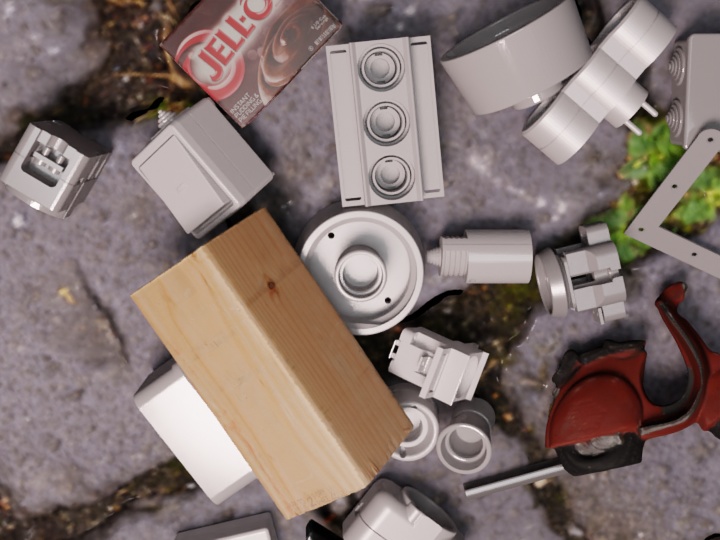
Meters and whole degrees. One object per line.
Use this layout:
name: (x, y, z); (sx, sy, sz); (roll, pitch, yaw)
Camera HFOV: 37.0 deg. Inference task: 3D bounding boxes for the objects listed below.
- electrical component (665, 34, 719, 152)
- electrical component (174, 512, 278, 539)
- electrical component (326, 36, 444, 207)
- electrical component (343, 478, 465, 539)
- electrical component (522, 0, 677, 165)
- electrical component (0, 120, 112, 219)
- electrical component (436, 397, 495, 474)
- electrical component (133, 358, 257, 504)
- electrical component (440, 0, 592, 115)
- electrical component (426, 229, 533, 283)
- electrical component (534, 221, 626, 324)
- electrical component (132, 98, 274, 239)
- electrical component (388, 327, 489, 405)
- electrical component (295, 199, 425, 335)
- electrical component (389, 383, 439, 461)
electrical component: (0.291, -0.139, 0.840); (0.100, 0.048, 0.099); (0, 99, -1)
electrical component: (-0.110, 0.242, 0.879); (0.083, 0.075, 0.047); (-13, 99, 1)
electrical component: (0.019, -0.114, 0.830); (0.079, 0.063, 0.121); (-6, 99, 0)
electrical component: (0.041, 0.220, 0.891); (0.095, 0.053, 0.059); (37, 97, -7)
electrical component: (0.198, -0.136, 0.836); (0.074, 0.052, 0.138); (39, 96, -7)
electrical component: (-0.232, -0.076, 0.817); (0.050, 0.089, 0.055); (31, 97, -6)
electrical component: (0.089, 0.130, 0.871); (0.044, 0.065, 0.044); (4, 109, 13)
electrical component: (-0.119, 0.118, 0.858); (0.057, 0.078, 0.113); (-35, 98, 7)
electrical component: (0.122, -0.156, 0.806); (0.108, 0.108, 0.060); (-28, 105, 3)
electrical component: (0.094, -0.011, 0.859); (0.081, 0.043, 0.043); (0, 99, -1)
electrical component: (0.174, 0.006, 0.857); (0.057, 0.058, 0.078); (-13, 96, -1)
electrical component: (-0.127, -0.081, 0.822); (0.096, 0.061, 0.062); (50, 131, -8)
electrical component: (0.061, 0.074, 0.858); (0.064, 0.081, 0.042); (23, 98, 24)
electrical component: (0.000, 0.000, 0.850); (0.108, 0.060, 0.108); (0, 99, -1)
electrical component: (0.038, 0.125, 0.878); (0.055, 0.047, 0.055); (0, 99, -1)
